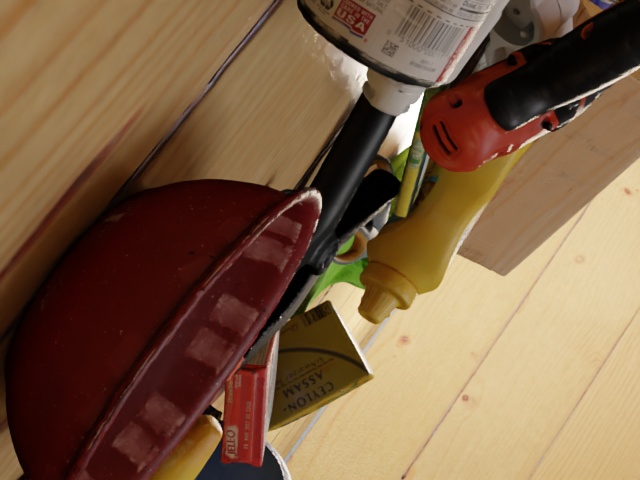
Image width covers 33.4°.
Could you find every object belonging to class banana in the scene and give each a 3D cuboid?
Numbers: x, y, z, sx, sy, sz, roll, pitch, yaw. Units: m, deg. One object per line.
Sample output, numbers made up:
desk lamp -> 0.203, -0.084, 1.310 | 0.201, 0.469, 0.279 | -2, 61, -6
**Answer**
banana -> -0.118, 0.156, 0.612 | 0.069, 0.037, 0.198 | -50, -177, -42

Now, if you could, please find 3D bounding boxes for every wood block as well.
wood block -> 0.177, -0.077, 0.854 | 0.206, 0.090, 0.091 | -47, -148, 33

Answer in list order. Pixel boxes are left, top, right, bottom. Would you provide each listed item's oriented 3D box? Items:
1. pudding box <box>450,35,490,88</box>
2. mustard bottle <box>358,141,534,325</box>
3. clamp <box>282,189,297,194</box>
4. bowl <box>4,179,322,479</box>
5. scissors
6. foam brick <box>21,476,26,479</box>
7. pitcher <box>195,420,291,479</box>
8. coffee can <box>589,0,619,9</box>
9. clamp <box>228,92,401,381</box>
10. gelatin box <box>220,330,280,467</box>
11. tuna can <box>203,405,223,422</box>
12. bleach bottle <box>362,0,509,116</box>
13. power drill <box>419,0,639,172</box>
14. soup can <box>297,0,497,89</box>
pudding box -> 0.122, -0.162, 0.772 | 0.114, 0.039, 0.089 | -57, 171, 29
mustard bottle -> 0.084, -0.022, 0.752 | 0.191, 0.058, 0.096 | -55, -175, -17
clamp -> -0.064, 0.045, 0.528 | 0.171, 0.039, 0.120 | -55, 171, 4
bowl -> -0.066, 0.033, 0.401 | 0.162, 0.055, 0.162 | -53, 172, -11
scissors -> 0.053, -0.008, 0.841 | 0.201, 0.016, 0.096 | 22, 92, -60
foam brick -> -0.126, 0.144, 0.528 | 0.052, 0.051, 0.078 | -47, 169, -49
pitcher -> -0.108, 0.249, 0.846 | 0.144, 0.149, 0.243 | -7, 137, -38
coffee can -> 0.191, -0.171, 0.906 | 0.102, 0.103, 0.140 | -44, 166, -53
clamp -> -0.005, 0.001, 0.687 | 0.210, 0.036, 0.164 | -54, 165, -9
gelatin box -> -0.047, 0.099, 0.721 | 0.089, 0.030, 0.073 | -79, 174, -70
tuna can -> -0.103, 0.139, 0.703 | 0.086, 0.034, 0.086 | -53, 172, -11
bleach bottle -> 0.082, -0.152, 0.464 | 0.251, 0.068, 0.102 | -59, -176, 39
power drill -> 0.164, -0.106, 0.570 | 0.184, 0.057, 0.188 | -31, -179, -42
soup can -> 0.044, -0.115, 0.390 | 0.102, 0.068, 0.068 | -58, 171, 26
